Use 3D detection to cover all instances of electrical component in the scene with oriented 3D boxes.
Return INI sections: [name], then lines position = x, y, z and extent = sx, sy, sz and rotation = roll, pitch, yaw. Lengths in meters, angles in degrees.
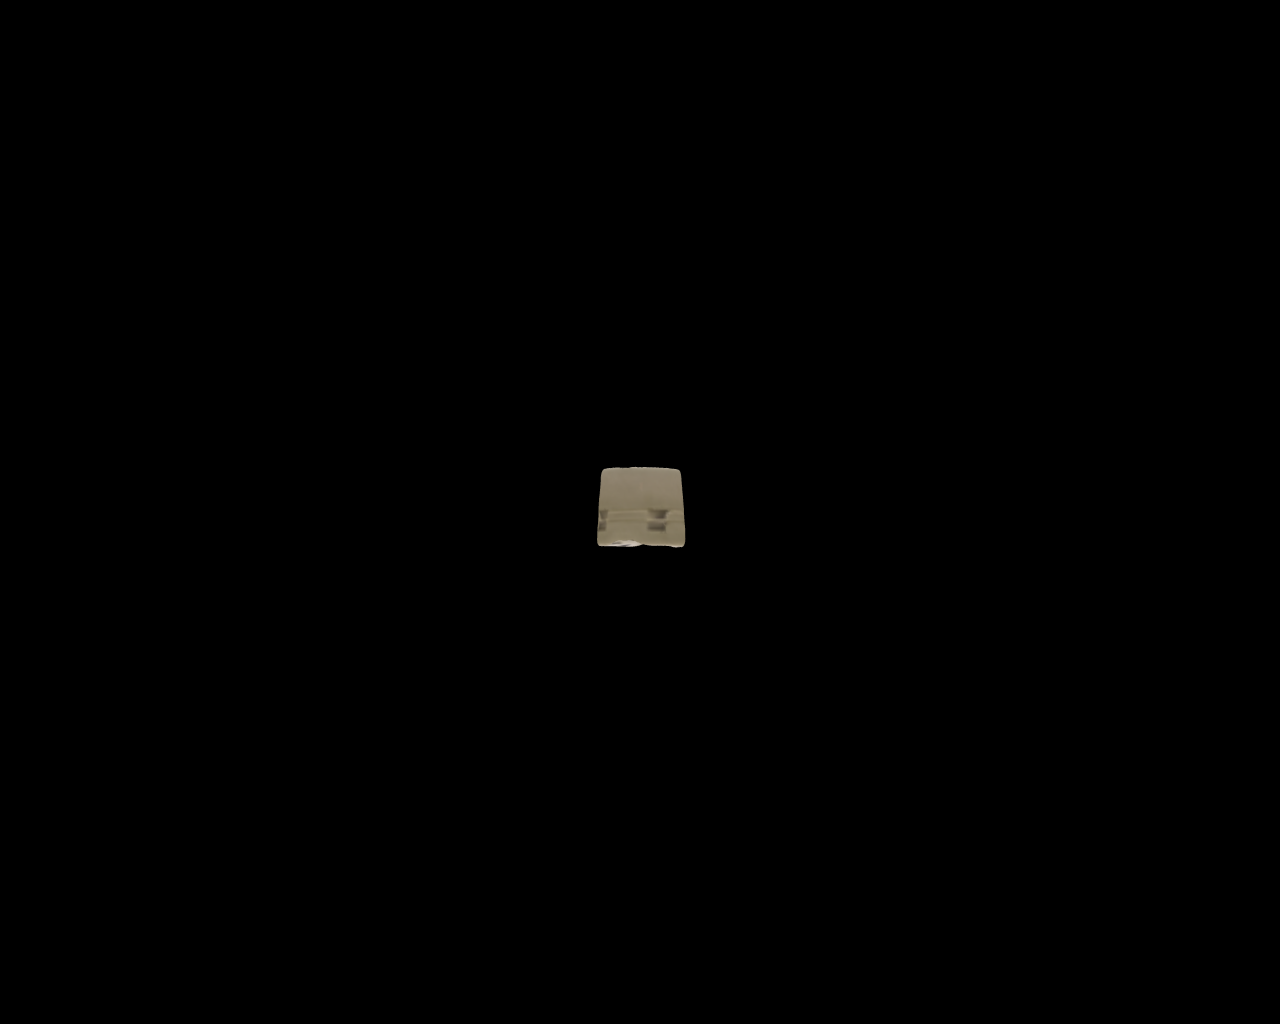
[electrical component]
position = 0.001, -0.003, 0.650
extent = 0.055, 0.047, 0.055
rotation = 0, -2, 0
